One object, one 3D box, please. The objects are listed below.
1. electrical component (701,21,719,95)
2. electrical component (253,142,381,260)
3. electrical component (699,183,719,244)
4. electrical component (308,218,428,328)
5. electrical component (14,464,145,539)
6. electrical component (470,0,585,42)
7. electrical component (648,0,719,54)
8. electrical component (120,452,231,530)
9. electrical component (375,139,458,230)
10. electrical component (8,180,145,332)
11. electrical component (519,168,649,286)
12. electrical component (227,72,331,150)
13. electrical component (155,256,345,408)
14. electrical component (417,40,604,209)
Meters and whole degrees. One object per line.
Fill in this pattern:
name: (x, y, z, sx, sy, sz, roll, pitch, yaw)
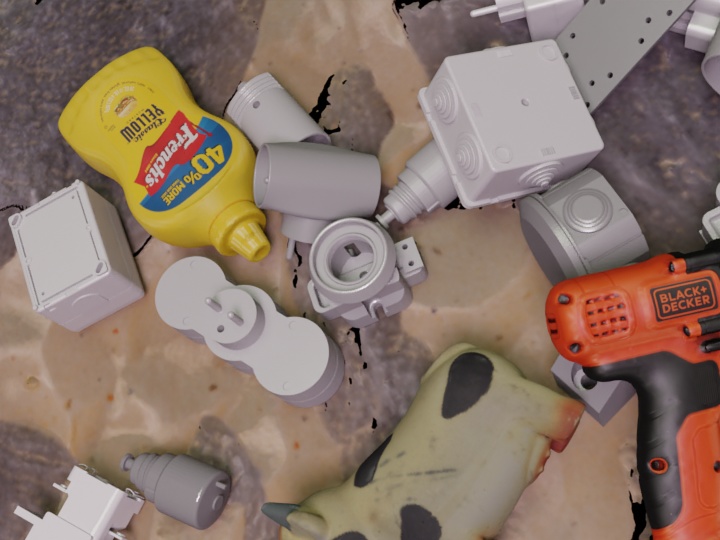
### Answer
electrical component: (0.259, -0.128, 0.652, 0.099, 0.099, 0.064, 28, 86, 24)
electrical component: (-0.032, -0.043, 0.726, 0.077, 0.043, 0.079, 4, 111, -19)
electrical component: (0.243, -0.028, 0.639, 0.078, 0.057, 0.058, -28, 65, 5)
electrical component: (0.000, 0.000, 0.702, 0.078, 0.057, 0.058, -23, 65, 7)
electrical component: (-0.177, 0.165, 0.701, 0.081, 0.042, 0.063, 22, 76, 22)
electrical component: (0.113, -0.194, 0.746, 0.077, 0.047, 0.065, -12, 67, 12)
electrical component: (0.217, -0.186, 0.707, 0.057, 0.058, 0.078, 22, 78, 20)
electrical component: (-0.121, 0.138, 0.695, 0.078, 0.040, 0.040, 18, 76, 23)
electrical component: (0.043, -0.057, 0.719, 0.078, 0.040, 0.040, -41, 64, -1)
electrical component: (-0.201, -0.013, 0.764, 0.062, 0.061, 0.096, -28, 63, 7)
electrical component: (0.136, -0.018, 0.656, 0.051, 0.080, 0.080, -30, 65, -2)
electrical component: (-0.062, -0.106, 0.767, 0.043, 0.043, 0.081, -41, 64, -1)
electrical component: (-0.078, 0.035, 0.703, 0.138, 0.073, 0.052, 30, 81, 24)
electrical component: (0.097, -0.095, 0.687, 0.100, 0.048, 0.099, -14, 72, -22)
